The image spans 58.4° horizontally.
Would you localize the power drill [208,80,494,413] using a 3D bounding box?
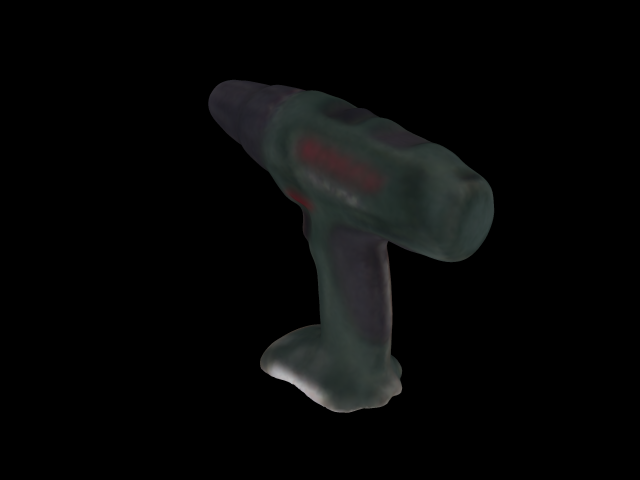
[{"bbox_3d":[0.004,0.001,0.400,0.228,0.208,0.076,17,27,38],"label":"power drill"}]
